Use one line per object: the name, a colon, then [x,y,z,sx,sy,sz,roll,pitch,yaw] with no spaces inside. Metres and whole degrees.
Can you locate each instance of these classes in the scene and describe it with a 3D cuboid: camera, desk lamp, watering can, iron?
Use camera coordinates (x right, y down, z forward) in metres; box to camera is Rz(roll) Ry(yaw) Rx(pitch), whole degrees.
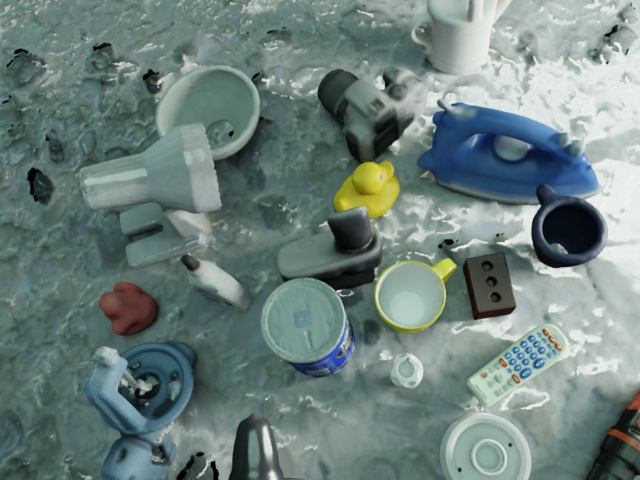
camera: [0.071,-0.216,0.871,0.143,0.101,0.136,-42,69,-8]
desk lamp: [-0.219,-0.058,0.796,0.203,0.214,0.118,-20,68,1]
watering can: [0.215,-0.350,0.849,0.173,0.194,0.100,-40,69,-7]
iron: [0.270,-0.129,0.787,0.257,0.141,0.119,16,73,14]

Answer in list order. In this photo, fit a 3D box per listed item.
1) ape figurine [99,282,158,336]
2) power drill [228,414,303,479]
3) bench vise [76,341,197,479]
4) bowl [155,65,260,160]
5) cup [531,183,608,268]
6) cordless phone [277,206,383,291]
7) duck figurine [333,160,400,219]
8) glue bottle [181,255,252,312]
ape figurine: [-0.280,0.095,0.814,0.076,0.092,0.078,11,72,13]
power drill: [-0.054,0.318,0.634,0.075,0.209,0.229,-5,69,7]
bench vise: [-0.220,0.213,0.692,0.121,0.220,0.207,-6,69,7]
bowl: [-0.169,-0.190,0.912,0.167,0.075,0.167,-3,69,8]
cup: [0.314,-0.010,0.761,0.091,0.095,0.117,-23,68,0]
cordless phone: [0.007,0.003,0.754,0.147,0.185,0.094,-19,68,2]
duck figurine: [0.065,-0.078,0.829,0.104,0.086,0.077,-30,68,-3]
glue bottle: [-0.147,0.053,0.766,0.078,0.173,0.037,19,74,15]
